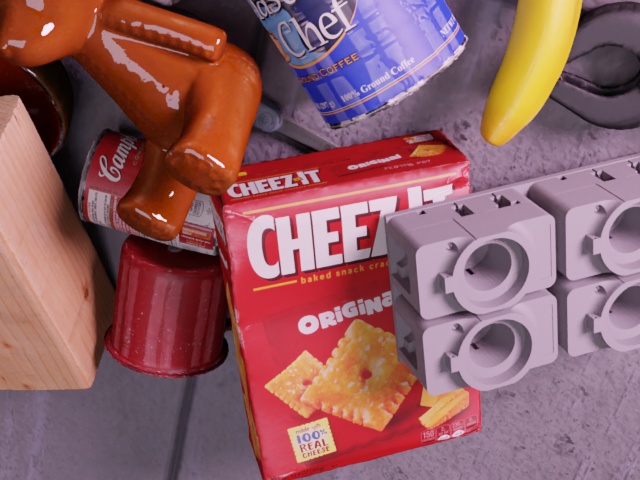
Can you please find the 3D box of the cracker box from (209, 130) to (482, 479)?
[{"bbox_3d":[0.022,0.048,0.723,0.164,0.072,0.214,-11,116,-10],"label":"cracker box"}]

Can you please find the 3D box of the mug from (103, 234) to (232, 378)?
[{"bbox_3d":[-0.096,0.042,0.778,0.117,0.093,0.081,1,115,-21],"label":"mug"}]

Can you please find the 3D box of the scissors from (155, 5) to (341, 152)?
[{"bbox_3d":[-0.054,-0.078,0.742,0.201,0.016,0.096,42,120,-11],"label":"scissors"}]

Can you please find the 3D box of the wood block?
[{"bbox_3d":[-0.222,0.009,0.743,0.090,0.090,0.206,-2,137,13],"label":"wood block"}]

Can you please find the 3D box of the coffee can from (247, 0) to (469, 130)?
[{"bbox_3d":[0.010,-0.152,0.639,0.103,0.102,0.140,-27,108,23],"label":"coffee can"}]

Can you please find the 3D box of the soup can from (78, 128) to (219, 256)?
[{"bbox_3d":[-0.109,-0.033,0.748,0.102,0.068,0.068,15,119,5],"label":"soup can"}]

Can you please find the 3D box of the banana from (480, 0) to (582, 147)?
[{"bbox_3d":[0.124,-0.156,0.636,0.070,0.037,0.198,-1,101,29],"label":"banana"}]

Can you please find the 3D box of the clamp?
[{"bbox_3d":[0.214,-0.116,0.648,0.171,0.039,0.120,8,107,11],"label":"clamp"}]
